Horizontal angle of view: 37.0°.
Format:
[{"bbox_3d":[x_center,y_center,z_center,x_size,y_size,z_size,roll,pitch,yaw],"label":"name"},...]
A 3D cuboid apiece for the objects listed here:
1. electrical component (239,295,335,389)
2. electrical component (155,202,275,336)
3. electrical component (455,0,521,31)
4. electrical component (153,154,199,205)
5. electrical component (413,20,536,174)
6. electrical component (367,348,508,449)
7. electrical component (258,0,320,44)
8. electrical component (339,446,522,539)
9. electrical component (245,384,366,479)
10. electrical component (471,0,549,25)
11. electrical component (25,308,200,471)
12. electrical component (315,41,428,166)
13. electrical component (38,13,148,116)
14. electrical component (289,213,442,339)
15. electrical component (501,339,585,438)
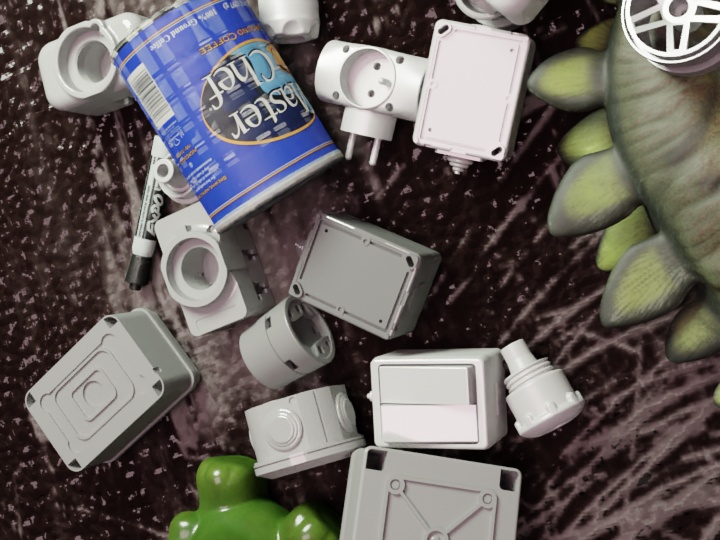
[{"bbox_3d":[-0.053,0.053,0.773,0.047,0.055,0.055,-33,81,23],"label":"electrical component"},{"bbox_3d":[-0.108,-0.002,0.791,0.050,0.056,0.089,-22,84,21],"label":"electrical component"},{"bbox_3d":[0.090,-0.182,0.704,0.045,0.055,0.045,1,93,22],"label":"electrical component"},{"bbox_3d":[-0.128,-0.070,0.791,0.043,0.062,0.043,-1,88,23],"label":"electrical component"},{"bbox_3d":[0.075,-0.111,0.709,0.062,0.061,0.096,13,101,12],"label":"electrical component"},{"bbox_3d":[0.047,0.087,0.731,0.096,0.061,0.061,-2,92,22],"label":"electrical component"},{"bbox_3d":[-0.051,-0.194,0.766,0.043,0.043,0.062,-3,91,22],"label":"electrical component"},{"bbox_3d":[0.044,0.177,0.703,0.109,0.056,0.108,10,74,-7],"label":"electrical component"},{"bbox_3d":[-0.039,0.114,0.757,0.080,0.080,0.051,-20,80,21],"label":"electrical component"},{"bbox_3d":[0.076,-0.194,0.648,0.095,0.054,0.059,43,105,14],"label":"electrical component"},{"bbox_3d":[-0.189,0.091,0.826,0.113,0.057,0.078,-42,78,18],"label":"electrical component"},{"bbox_3d":[0.008,-0.113,0.745,0.077,0.044,0.079,16,99,20],"label":"electrical component"},{"bbox_3d":[-0.191,-0.155,0.814,0.095,0.059,0.053,-15,87,21],"label":"electrical component"},{"bbox_3d":[0.000,0.000,0.745,0.096,0.061,0.061,24,101,19],"label":"electrical component"},{"bbox_3d":[0.116,0.077,0.713,0.048,0.048,0.062,-33,74,20],"label":"electrical component"}]
